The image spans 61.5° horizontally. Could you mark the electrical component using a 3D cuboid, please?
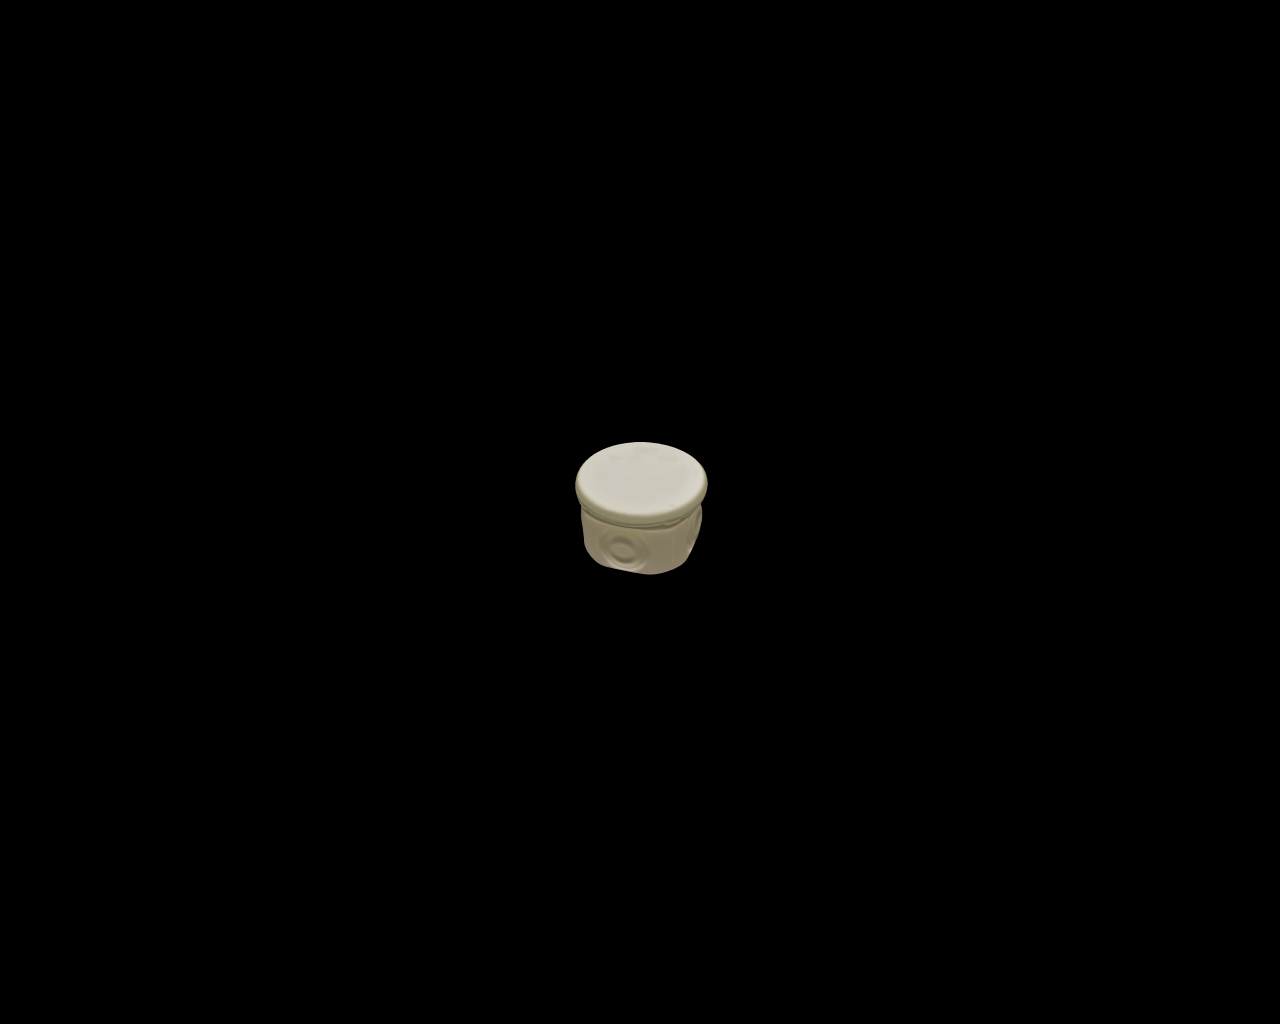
[{"bbox_3d":[0.001,-0.003,0.650,0.080,0.050,0.080,0,37,0],"label":"electrical component"}]
